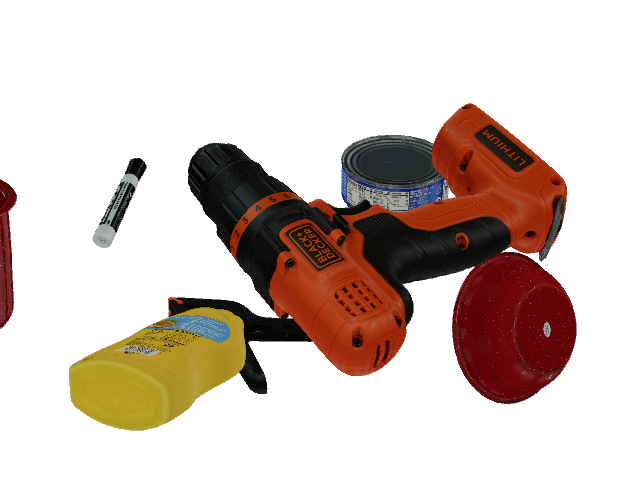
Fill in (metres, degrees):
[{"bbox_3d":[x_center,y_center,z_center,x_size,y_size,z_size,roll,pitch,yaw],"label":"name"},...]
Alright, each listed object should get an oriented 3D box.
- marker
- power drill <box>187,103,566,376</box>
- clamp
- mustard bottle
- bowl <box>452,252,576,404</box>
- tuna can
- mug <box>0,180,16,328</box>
[{"bbox_3d":[-0.202,-0.041,1.082,0.020,0.121,0.020,8,-44,8],"label":"marker"},{"bbox_3d":[0.035,-0.019,0.633,0.187,0.057,0.185,-24,53,-25],"label":"power drill"},{"bbox_3d":[-0.099,0.111,1.233,0.210,0.036,0.164,14,26,24],"label":"clamp"},{"bbox_3d":[-0.118,0.098,0.901,0.096,0.058,0.191,4,15,25],"label":"mustard bottle"},{"bbox_3d":[0.215,0.092,1.112,0.161,0.162,0.055,0,-2,-34],"label":"bowl"},{"bbox_3d":[0.059,-0.049,0.835,0.086,0.034,0.086,0,32,0],"label":"tuna can"},{"bbox_3d":[-0.235,0.016,0.635,0.093,0.081,0.117,17,28,27],"label":"mug"}]
